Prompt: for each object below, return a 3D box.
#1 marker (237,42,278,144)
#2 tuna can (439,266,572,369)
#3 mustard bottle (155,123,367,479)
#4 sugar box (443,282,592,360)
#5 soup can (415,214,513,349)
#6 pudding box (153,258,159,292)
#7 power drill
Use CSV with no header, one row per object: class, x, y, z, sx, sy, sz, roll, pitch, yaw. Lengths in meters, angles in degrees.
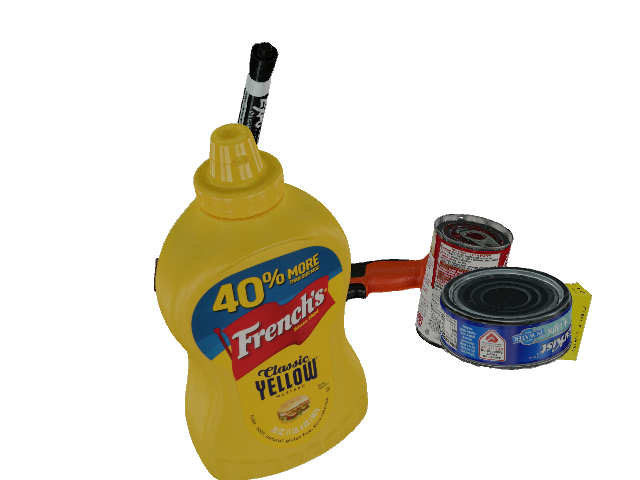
marker,-0.049,-0.099,0.778,0.020,0.020,0.121,0,-35,-13
tuna can,0.120,0.048,0.693,0.086,0.034,0.086,-3,23,1
mustard bottle,-0.030,0.029,0.525,0.096,0.191,0.058,-20,38,-16
sugar box,0.238,0.096,1.317,0.176,0.093,0.048,3,18,-16
soup can,0.123,0.037,0.921,0.068,0.102,0.068,7,24,-3
pudding box,-0.085,0.039,0.995,0.090,0.039,0.113,30,33,34
power drill,0.059,0.058,1.235,0.187,0.057,0.184,1,28,5
